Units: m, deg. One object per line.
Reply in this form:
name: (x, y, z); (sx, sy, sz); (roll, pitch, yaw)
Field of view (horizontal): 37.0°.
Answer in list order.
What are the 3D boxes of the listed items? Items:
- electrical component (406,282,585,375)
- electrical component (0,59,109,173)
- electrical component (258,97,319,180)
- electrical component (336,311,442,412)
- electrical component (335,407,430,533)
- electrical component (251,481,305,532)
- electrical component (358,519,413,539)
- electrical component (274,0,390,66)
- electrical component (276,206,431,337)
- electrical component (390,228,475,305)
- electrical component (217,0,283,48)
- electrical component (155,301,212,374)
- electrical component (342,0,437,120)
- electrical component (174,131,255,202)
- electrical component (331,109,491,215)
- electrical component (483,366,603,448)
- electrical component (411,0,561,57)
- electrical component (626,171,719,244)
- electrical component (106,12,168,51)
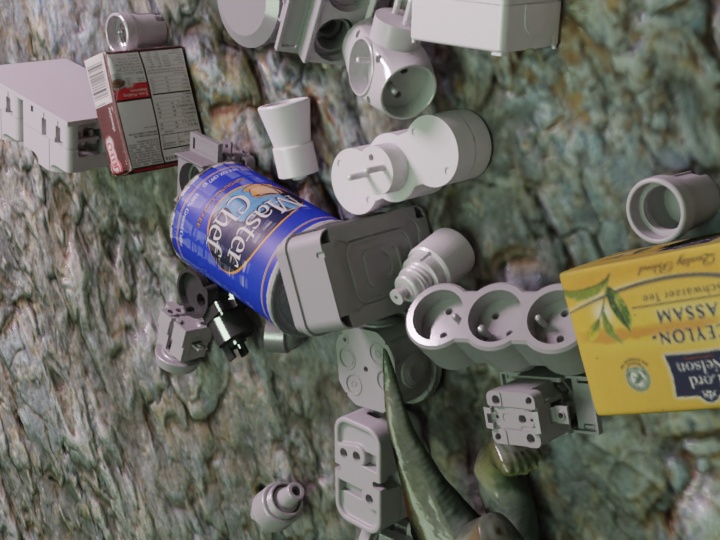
electrical component: (0.108, 0.048, 0.756); (0.138, 0.074, 0.052); (0, 62, 32)
electrical component: (-0.300, -0.157, 1.098); (0.186, 0.105, 0.060); (30, 123, 38)
electrical component: (-0.057, -0.108, 0.900); (0.044, 0.044, 0.065); (3, 110, 47)
electrical component: (0.022, 0.073, 0.864); (0.080, 0.051, 0.080); (18, 116, 43)
electrical component: (0.018, 0.160, 0.891); (0.054, 0.059, 0.095); (17, 115, 43)
electrical component: (-0.075, 0.222, 1.025); (0.062, 0.043, 0.043); (-46, 68, 44)
electrical component: (0.032, 0.236, 0.914); (0.055, 0.048, 0.066); (15, 114, 36)
electrical component: (-0.016, -0.220, 0.798); (0.063, 0.079, 0.121); (-118, 37, -45)
electrical component: (0.000, 0.000, 0.817); (0.057, 0.113, 0.078); (-12, 94, 49)
electrical component: (0.051, 0.001, 0.794); (0.040, 0.078, 0.040); (28, 138, 29)
electrical component: (-0.076, -0.223, 0.874); (0.080, 0.051, 0.080); (18, 116, 43)
electrical component: (-0.181, 0.072, 1.091); (0.066, 0.048, 0.055); (35, 119, 35)
electrical component: (0.024, -0.161, 0.768); (0.077, 0.044, 0.079); (-121, 36, -46)
electrical component: (-0.129, -0.082, 0.969); (0.042, 0.064, 0.081); (29, 122, 40)
electrical component: (0.024, -0.076, 0.796); (0.138, 0.074, 0.052); (-16, 90, 49)
electrical component: (0.125, 0.095, 0.751); (0.081, 0.064, 0.042); (-3, 100, 48)
electrical component: (0.078, -0.180, 0.712); (0.096, 0.062, 0.061); (20, 117, 42)
electrical component: (0.190, -0.039, 0.648); (0.040, 0.046, 0.040); (18, 116, 43)
electrical component: (-0.213, -0.226, 1.025); (0.040, 0.046, 0.040); (18, 115, 43)
